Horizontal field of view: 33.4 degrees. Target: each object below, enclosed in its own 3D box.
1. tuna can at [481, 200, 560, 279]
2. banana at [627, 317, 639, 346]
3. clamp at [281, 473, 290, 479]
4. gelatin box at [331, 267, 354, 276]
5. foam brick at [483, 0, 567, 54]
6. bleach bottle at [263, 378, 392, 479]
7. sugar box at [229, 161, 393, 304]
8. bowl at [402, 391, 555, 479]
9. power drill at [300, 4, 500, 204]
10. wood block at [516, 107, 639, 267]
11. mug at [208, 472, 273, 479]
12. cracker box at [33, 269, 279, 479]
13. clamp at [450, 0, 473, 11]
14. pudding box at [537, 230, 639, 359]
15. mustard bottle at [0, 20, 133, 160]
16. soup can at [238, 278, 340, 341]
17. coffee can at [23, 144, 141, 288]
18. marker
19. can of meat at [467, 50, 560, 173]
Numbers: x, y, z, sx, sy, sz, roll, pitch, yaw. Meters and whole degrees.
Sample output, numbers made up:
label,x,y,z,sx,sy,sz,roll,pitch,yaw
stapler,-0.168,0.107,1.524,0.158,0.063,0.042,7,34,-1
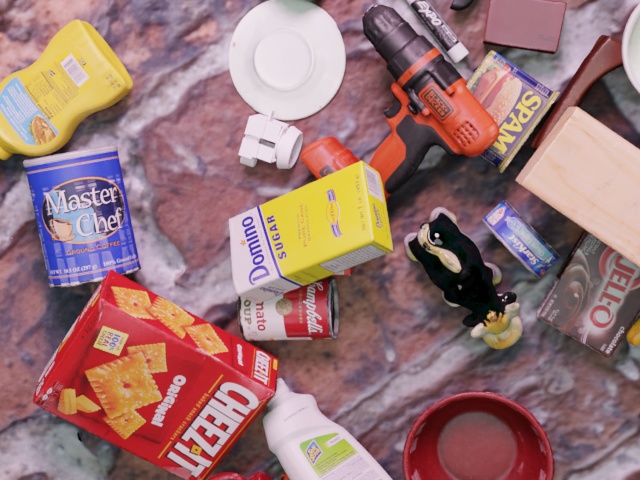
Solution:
label,x,y,z,sx,sy,sz,roll,pitch,yaw
tuna can,0.210,-0.001,1.114,0.034,0.086,0.086,-44,90,8
banana,0.394,0.035,1.104,0.069,0.037,0.198,13,121,-37
clamp,0.016,0.346,1.167,0.036,0.164,0.210,-41,81,30
gelatin box,-0.008,0.001,1.174,0.089,0.030,0.073,0,99,9
foam brick,0.210,-0.223,1.101,0.078,0.051,0.053,11,100,7
bleach bottle,0.022,0.257,1.169,0.251,0.102,0.068,53,142,16
sugar box,-0.014,-0.006,1.101,0.176,0.048,0.093,-22,61,27
bowl,0.172,0.237,1.167,0.162,0.055,0.162,1,98,8
power drill,0.066,-0.123,1.101,0.184,0.057,0.188,50,124,4
wood block,0.298,-0.032,1.009,0.206,0.090,0.090,35,100,3
mug,-0.086,0.305,1.194,0.081,0.093,0.117,-33,109,6
cracker box,-0.177,0.154,1.153,0.213,0.072,0.164,31,116,-15
clamp,0.177,-0.331,1.098,0.171,0.039,0.120,-35,96,5
pudding box,0.296,0.054,1.133,0.090,0.039,0.113,30,100,3
mustard bottle,-0.307,-0.149,1.182,0.192,0.058,0.096,-37,91,11
soup can,-0.033,0.076,1.169,0.102,0.068,0.068,-2,97,9
coffee can,-0.259,-0.027,1.169,0.103,0.102,0.140,-9,96,9
marker,0.113,-0.239,1.129,0.020,0.020,0.121,-38,91,11
can of meat,0.186,-0.135,1.115,0.084,0.057,0.102,36,101,4
